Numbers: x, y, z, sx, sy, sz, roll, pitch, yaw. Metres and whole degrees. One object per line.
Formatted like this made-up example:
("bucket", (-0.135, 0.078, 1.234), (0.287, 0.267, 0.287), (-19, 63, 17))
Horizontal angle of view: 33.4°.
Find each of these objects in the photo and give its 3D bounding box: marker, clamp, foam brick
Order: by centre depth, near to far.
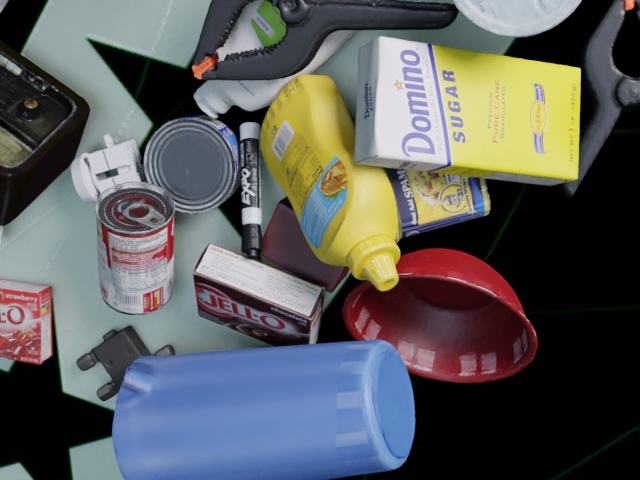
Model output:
("clamp", (-0.009, -0.181, 0.826), (0.210, 0.036, 0.164), (-39, 99, 24))
("clamp", (0.239, -0.111, 0.846), (0.120, 0.039, 0.171), (-12, 97, 12))
("marker", (-0.059, -0.043, 0.918), (0.020, 0.020, 0.121), (-7, 72, 16))
("foam brick", (-0.006, 0.001, 0.929), (0.078, 0.051, 0.053), (30, 110, 5))

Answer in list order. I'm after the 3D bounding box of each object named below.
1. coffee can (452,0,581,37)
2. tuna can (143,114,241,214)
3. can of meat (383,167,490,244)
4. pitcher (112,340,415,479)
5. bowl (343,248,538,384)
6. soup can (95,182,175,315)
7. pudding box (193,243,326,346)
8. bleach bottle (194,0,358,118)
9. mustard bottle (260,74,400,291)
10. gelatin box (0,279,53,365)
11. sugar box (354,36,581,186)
("coffee can", (0.150, -0.206, 0.790), (0.103, 0.140, 0.103), (3, 105, 13))
("tuna can", (-0.110, -0.068, 0.947), (0.086, 0.033, 0.086), (3, 105, 13))
("can of meat", (0.086, -0.057, 0.876), (0.084, 0.057, 0.102), (-15, 101, -6))
("pitcher", (-0.042, 0.159, 0.928), (0.243, 0.149, 0.145), (-10, 88, 23))
("bowl", (0.103, 0.056, 0.890), (0.162, 0.055, 0.162), (12, 145, 8))
("soup can", (-0.163, 0.009, 0.944), (0.068, 0.068, 0.102), (16, 132, 10))
("pudding box", (-0.054, 0.054, 0.936), (0.113, 0.090, 0.039), (19, 64, 7))
("bleach bottle", (-0.016, -0.198, 0.876), (0.251, 0.068, 0.102), (-40, 93, 22))
("mustard bottle", (0.014, -0.037, 0.853), (0.096, 0.058, 0.192), (-60, 45, 39))
("gelatin box", (-0.305, 0.077, 1.035), (0.089, 0.030, 0.073), (7, 105, 12))
("sugar box", (0.115, -0.097, 0.822), (0.176, 0.048, 0.093), (4, 84, -23))
